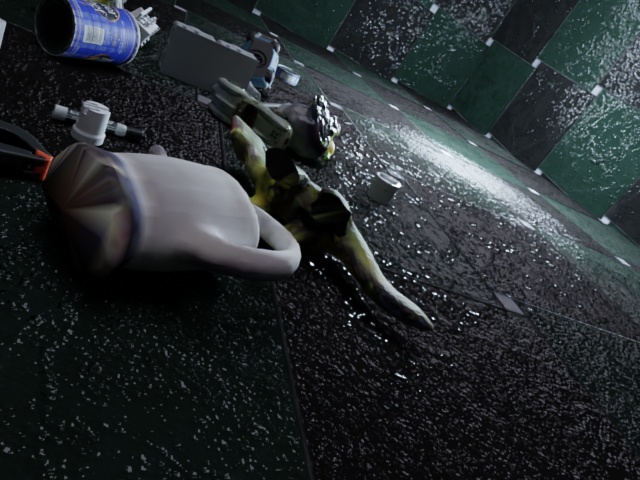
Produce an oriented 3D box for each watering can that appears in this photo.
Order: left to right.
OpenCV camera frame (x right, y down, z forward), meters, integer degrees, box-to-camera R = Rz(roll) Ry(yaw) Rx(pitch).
[{"bbox_3d":[-0.173,-0.045,0.539,0.224,0.103,0.352,4,22,-48],"label":"watering can"}]

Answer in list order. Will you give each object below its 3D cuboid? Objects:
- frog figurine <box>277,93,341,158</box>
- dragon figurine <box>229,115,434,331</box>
[{"bbox_3d":[-0.053,-0.227,1.055,0.159,0.123,0.137,2,-7,32],"label":"frog figurine"},{"bbox_3d":[0.002,-0.036,0.724,0.412,0.121,0.244,42,17,9],"label":"dragon figurine"}]
